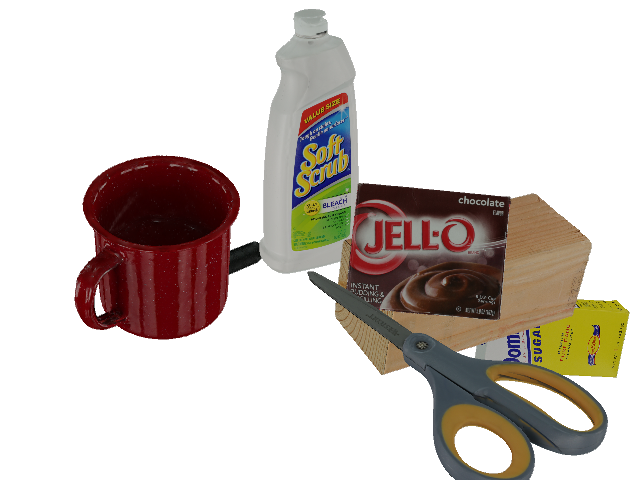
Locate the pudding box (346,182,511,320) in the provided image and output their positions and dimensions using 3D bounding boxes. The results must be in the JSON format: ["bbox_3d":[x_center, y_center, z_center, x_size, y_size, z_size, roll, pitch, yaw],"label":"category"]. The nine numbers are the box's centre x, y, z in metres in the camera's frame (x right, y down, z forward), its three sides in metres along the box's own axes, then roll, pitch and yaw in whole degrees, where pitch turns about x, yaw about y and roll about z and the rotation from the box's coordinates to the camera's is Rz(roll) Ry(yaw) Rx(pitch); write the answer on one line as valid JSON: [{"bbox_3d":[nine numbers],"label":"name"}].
[{"bbox_3d":[0.078,0.009,0.776,0.113,0.090,0.039,5,-5,5],"label":"pudding box"}]

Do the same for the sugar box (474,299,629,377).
[{"bbox_3d":[0.287,0.119,1.329,0.176,0.093,0.048,2,18,-10],"label":"sugar box"}]

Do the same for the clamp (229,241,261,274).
[{"bbox_3d":[-0.144,0.041,1.220,0.120,0.039,0.171,-2,32,26],"label":"clamp"}]

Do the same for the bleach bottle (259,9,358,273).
[{"bbox_3d":[-0.014,-0.097,1.037,0.102,0.251,0.068,-13,30,-20],"label":"bleach bottle"}]

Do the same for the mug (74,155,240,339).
[{"bbox_3d":[-0.104,0.013,0.654,0.093,0.081,0.117,25,44,22],"label":"mug"}]

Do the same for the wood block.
[{"bbox_3d":[0.127,0.035,0.957,0.205,0.090,0.091,-13,39,-24],"label":"wood block"}]

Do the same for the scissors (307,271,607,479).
[{"bbox_3d":[0.051,0.074,0.572,0.202,0.016,0.096,20,42,28],"label":"scissors"}]
